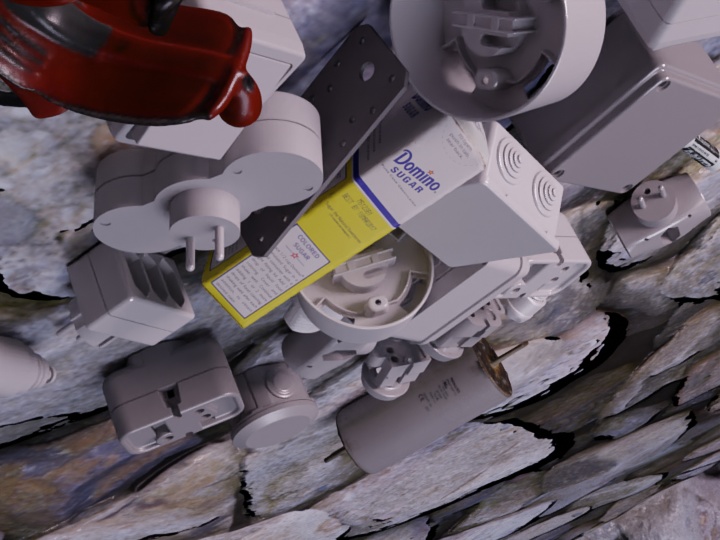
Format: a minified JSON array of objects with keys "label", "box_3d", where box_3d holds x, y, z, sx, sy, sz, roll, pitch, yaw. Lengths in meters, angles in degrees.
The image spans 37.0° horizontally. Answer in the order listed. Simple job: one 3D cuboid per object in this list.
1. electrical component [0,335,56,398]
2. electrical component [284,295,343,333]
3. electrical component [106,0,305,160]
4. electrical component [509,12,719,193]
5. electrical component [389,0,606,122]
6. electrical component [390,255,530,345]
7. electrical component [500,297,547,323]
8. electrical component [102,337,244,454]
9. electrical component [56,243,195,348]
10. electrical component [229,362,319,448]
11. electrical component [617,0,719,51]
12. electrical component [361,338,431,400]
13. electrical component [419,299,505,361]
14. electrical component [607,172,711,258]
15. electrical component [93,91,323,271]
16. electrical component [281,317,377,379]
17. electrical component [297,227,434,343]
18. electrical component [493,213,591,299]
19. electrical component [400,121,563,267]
[{"label":"electrical component","box_3d":[-0.233,0.065,0.711,0.040,0.040,0.078,-33,155,19]},{"label":"electrical component","box_3d":[-0.027,0.019,0.804,0.043,0.043,0.081,-7,151,-33]},{"label":"electrical component","box_3d":[-0.073,-0.101,0.499,0.062,0.061,0.096,5,142,-48]},{"label":"electrical component","box_3d":[0.176,-0.108,0.720,0.109,0.056,0.109,4,143,-46]},{"label":"electrical component","box_3d":[0.071,-0.126,0.542,0.064,0.099,0.099,-14,154,-37]},{"label":"electrical component","box_3d":[0.059,-0.004,0.796,0.113,0.078,0.057,-38,149,28]},{"label":"electrical component","box_3d":[0.159,0.020,0.989,0.035,0.035,0.061,3,142,-46]},{"label":"electrical component","box_3d":[-0.145,0.093,0.826,0.095,0.059,0.053,-21,156,-7]},{"label":"electrical component","box_3d":[-0.160,0.024,0.688,0.077,0.047,0.066,-33,155,17]},{"label":"electrical component","box_3d":[-0.081,0.121,0.951,0.080,0.051,0.080,-20,155,-10]},{"label":"electrical component","box_3d":[0.196,-0.169,0.608,0.096,0.061,0.061,-15,154,-21]},{"label":"electrical component","box_3d":[0.030,0.088,0.996,0.066,0.048,0.055,-8,144,-32]},{"label":"electrical component","box_3d":[0.080,0.043,0.936,0.078,0.058,0.057,5,140,-48]},{"label":"electrical component","box_3d":[0.253,-0.052,0.919,0.077,0.043,0.079,-30,155,11]},{"label":"electrical component","box_3d":[-0.082,-0.035,0.566,0.138,0.073,0.052,-18,150,25]},{"label":"electrical component","box_3d":[-0.012,0.051,0.884,0.079,0.043,0.077,4,144,-46]},{"label":"electrical component","box_3d":[0.000,0.000,0.729,0.099,0.099,0.064,-20,162,-11]},{"label":"electrical component","box_3d":[0.131,-0.016,0.859,0.095,0.059,0.053,0,146,-42]},{"label":"electrical component","box_3d":[0.072,-0.047,0.692,0.100,0.048,0.100,-9,147,41]}]
